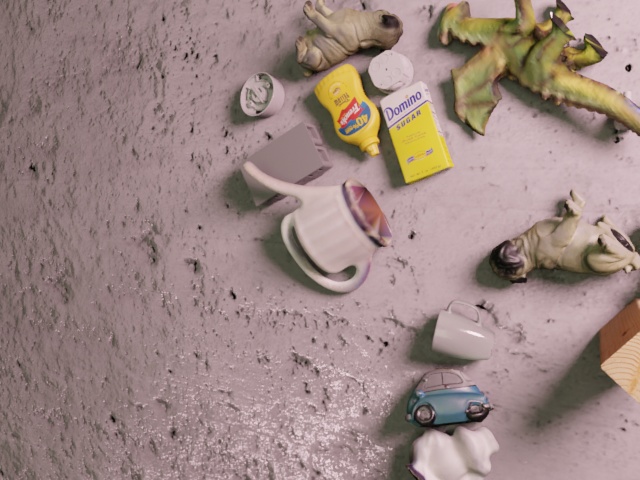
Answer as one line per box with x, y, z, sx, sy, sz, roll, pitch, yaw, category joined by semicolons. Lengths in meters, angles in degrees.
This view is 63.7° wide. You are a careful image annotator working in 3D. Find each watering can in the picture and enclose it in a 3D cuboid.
0.003;-0.053;1.046;0.222;0.105;0.346;-30;97;26;watering can

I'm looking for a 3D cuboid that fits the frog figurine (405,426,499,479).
0.251;0.408;0.970;0.161;0.120;0.139;-42;61;-14;frog figurine

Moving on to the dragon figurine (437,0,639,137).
0.347;-0.282;0.901;0.238;0.123;0.414;-41;71;41;dragon figurine
